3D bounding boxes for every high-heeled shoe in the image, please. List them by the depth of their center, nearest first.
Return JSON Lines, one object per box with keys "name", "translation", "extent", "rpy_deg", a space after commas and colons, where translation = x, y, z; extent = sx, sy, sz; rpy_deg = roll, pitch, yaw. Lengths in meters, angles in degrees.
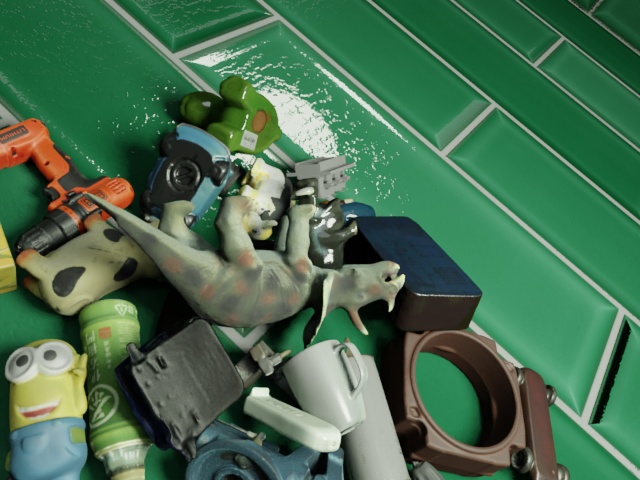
{"name": "high-heeled shoe", "translation": [-0.130, 0.096, 0.765], "extent": [0.145, 0.086, 0.249], "rpy_deg": [43, 61, -33]}

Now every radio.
{"name": "radio", "translation": [0.138, 0.046, 0.856], "extent": [0.131, 0.073, 0.230], "rpy_deg": [0, 31, -25]}

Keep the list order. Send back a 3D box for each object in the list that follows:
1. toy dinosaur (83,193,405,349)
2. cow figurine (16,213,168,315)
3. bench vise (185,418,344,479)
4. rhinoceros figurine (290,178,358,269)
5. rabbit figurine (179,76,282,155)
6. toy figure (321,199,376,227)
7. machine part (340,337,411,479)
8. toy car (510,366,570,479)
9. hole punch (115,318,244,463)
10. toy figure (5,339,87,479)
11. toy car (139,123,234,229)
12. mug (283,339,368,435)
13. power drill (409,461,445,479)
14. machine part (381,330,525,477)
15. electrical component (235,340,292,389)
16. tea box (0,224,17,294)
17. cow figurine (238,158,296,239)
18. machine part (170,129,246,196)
{"name": "toy dinosaur", "translation": [-0.088, 0.048, 0.681], "extent": [0.405, 0.131, 0.192], "rpy_deg": [3, 79, -33]}
{"name": "cow figurine", "translation": [-0.273, 0.030, 0.713], "extent": [0.127, 0.085, 0.195], "rpy_deg": [40, 46, 13]}
{"name": "bench vise", "translation": [-0.064, 0.292, 0.575], "extent": [0.224, 0.128, 0.240], "rpy_deg": [33, 19, 9]}
{"name": "rhinoceros figurine", "translation": [-0.002, -0.003, 0.843], "extent": [0.112, 0.073, 0.190], "rpy_deg": [-5, 90, -10]}
{"name": "rabbit figurine", "translation": [-0.156, -0.217, 0.913], "extent": [0.170, 0.121, 0.159], "rpy_deg": [22, 16, 30]}
{"name": "toy figure", "translation": [0.022, -0.035, 0.922], "extent": [0.154, 0.058, 0.064], "rpy_deg": [-2, 63, -27]}
{"name": "machine part", "translation": [0.060, 0.246, 0.722], "extent": [0.079, 0.079, 0.243], "rpy_deg": [0, 56, -26]}
{"name": "toy car", "translation": [0.332, 0.292, 0.839], "extent": [0.089, 0.053, 0.202], "rpy_deg": [30, 44, -18]}
{"name": "hole punch", "translation": [-0.169, 0.164, 0.612], "extent": [0.116, 0.092, 0.142], "rpy_deg": [-34, 101, -50]}
{"name": "toy figure", "translation": [-0.298, 0.196, 0.583], "extent": [0.082, 0.089, 0.180], "rpy_deg": [1, 65, -41]}
{"name": "toy car", "translation": [-0.195, -0.087, 0.817], "extent": [0.109, 0.161, 0.103], "rpy_deg": [28, 7, 5]}
{"name": "mug", "translation": [0.020, 0.185, 0.677], "extent": [0.080, 0.109, 0.107], "rpy_deg": [11, 46, -56]}
{"name": "power drill", "translation": [0.140, 0.418, 0.645], "extent": [0.232, 0.086, 0.207], "rpy_deg": [50, 44, 12]}
{"name": "machine part", "translation": [0.195, 0.230, 0.796], "extent": [0.201, 0.087, 0.201], "rpy_deg": [19, 52, -14]}
{"name": "electrical component", "translation": [-0.076, 0.166, 0.706], "extent": [0.045, 0.102, 0.078], "rpy_deg": [42, 71, 16]}
{"name": "tea box", "translation": [-0.462, 0.028, 0.630], "extent": [0.169, 0.068, 0.098], "rpy_deg": [-18, 67, -34]}
{"name": "cow figurine", "translation": [-0.093, -0.049, 0.873], "extent": [0.098, 0.068, 0.167], "rpy_deg": [25, 49, -16]}
{"name": "machine part", "translation": [-0.199, -0.132, 0.897], "extent": [0.139, 0.039, 0.084], "rpy_deg": [34, 53, -2]}
